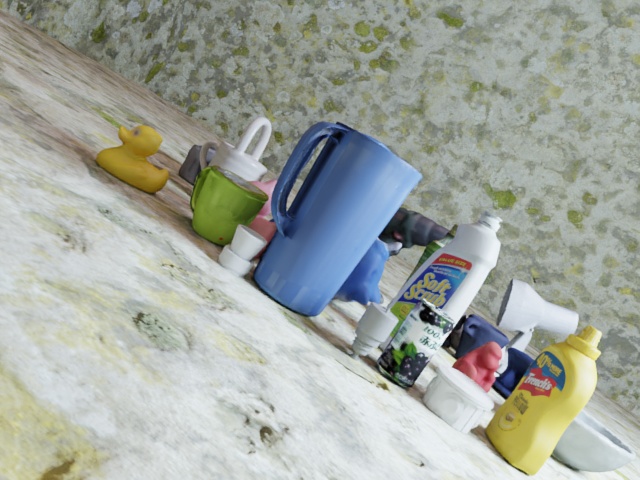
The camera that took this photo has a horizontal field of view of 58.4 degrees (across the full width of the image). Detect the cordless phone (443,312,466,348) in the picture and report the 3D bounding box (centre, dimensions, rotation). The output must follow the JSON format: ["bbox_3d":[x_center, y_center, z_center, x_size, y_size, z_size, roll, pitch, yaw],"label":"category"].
[{"bbox_3d":[0.282,0.125,1.218,0.094,0.185,0.148,33,6,2],"label":"cordless phone"}]

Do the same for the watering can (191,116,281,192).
[{"bbox_3d":[-0.141,-0.136,1.064,0.173,0.194,0.101,32,6,-9],"label":"watering can"}]

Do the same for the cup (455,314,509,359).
[{"bbox_3d":[0.305,0.205,1.134,0.118,0.095,0.091,28,8,-38],"label":"cup"}]

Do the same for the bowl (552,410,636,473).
[{"bbox_3d":[0.390,0.304,0.887,0.167,0.074,0.167,33,6,-4],"label":"bowl"}]

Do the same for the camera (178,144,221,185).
[{"bbox_3d":[-0.201,-0.140,1.223,0.136,0.101,0.143,35,6,17],"label":"camera"}]

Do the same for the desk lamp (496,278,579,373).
[{"bbox_3d":[0.481,0.223,1.330,0.203,0.213,0.118,34,6,10],"label":"desk lamp"}]

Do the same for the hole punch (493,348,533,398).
[{"bbox_3d":[0.394,0.270,1.093,0.101,0.091,0.108,29,7,-31],"label":"hole punch"}]

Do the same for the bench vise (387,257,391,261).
[{"bbox_3d":[0.087,-0.040,1.350,0.208,0.219,0.121,30,7,-24],"label":"bench vise"}]

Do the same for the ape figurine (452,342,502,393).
[{"bbox_3d":[0.254,0.202,0.910,0.078,0.092,0.076,31,7,-21],"label":"ape figurine"}]

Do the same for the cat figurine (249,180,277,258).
[{"bbox_3d":[-0.098,-0.043,0.915,0.127,0.117,0.067,37,7,31],"label":"cat figurine"}]

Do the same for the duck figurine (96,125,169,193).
[{"bbox_3d":[-0.268,-0.128,0.860,0.105,0.086,0.077,31,6,-16],"label":"duck figurine"}]

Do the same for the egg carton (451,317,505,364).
[{"bbox_3d":[0.342,0.225,1.279,0.107,0.069,0.150,31,7,-21],"label":"egg carton"}]

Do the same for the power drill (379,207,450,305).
[{"bbox_3d":[0.146,0.024,1.199,0.228,0.208,0.076,37,7,30],"label":"power drill"}]

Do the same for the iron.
[{"bbox_3d":[0.009,0.004,0.984,0.257,0.141,0.119,35,6,18],"label":"iron"}]
